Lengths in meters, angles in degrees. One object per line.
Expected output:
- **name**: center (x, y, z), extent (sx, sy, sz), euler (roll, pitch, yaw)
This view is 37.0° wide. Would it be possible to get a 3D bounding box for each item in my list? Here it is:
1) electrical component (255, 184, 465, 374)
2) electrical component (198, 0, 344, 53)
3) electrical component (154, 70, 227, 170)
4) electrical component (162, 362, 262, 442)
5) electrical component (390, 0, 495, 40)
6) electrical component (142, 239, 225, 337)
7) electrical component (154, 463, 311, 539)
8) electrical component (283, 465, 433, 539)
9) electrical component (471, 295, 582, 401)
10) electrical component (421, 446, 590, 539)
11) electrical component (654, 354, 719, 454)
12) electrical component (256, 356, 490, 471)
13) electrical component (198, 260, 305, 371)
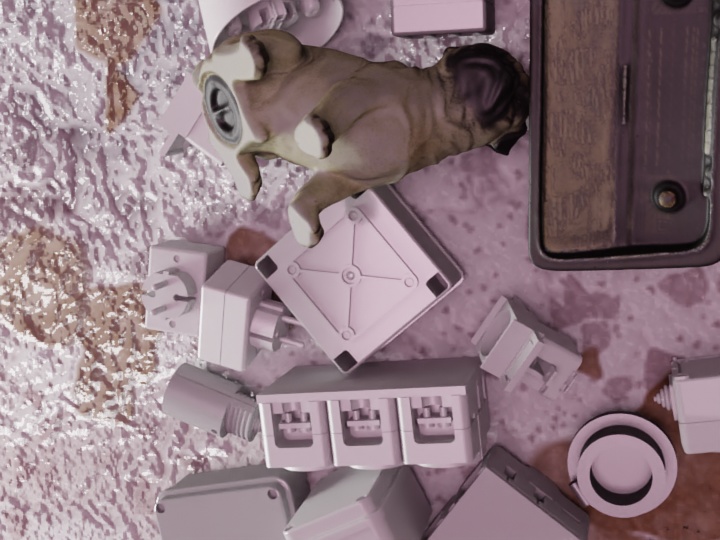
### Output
- **electrical component**: center (0.000, 0.000, 0.783), extent (0.109, 0.056, 0.108), euler (-41, 87, 17)
- **electrical component**: center (-0.063, -0.183, 0.752), extent (0.099, 0.099, 0.064), euler (-20, 87, 17)
- **electrical component**: center (-0.110, -0.112, 0.803), extent (0.064, 0.042, 0.081), euler (37, 107, 5)
- **electrical component**: center (-0.108, 0.107, 0.836), extent (0.081, 0.043, 0.043), euler (21, 104, 11)
- **electrical component**: center (0.057, -0.200, 0.741), extent (0.066, 0.047, 0.076), euler (0, 99, 15)
- **electrical component**: center (-0.140, 0.016, 0.813), extent (0.047, 0.077, 0.065), euler (8, 101, 14)
- **electrical component**: center (-0.096, 0.198, 0.840), extent (0.113, 0.057, 0.078), euler (-10, 96, 16)
- **electrical component**: center (0.000, 0.182, 0.783), extent (0.078, 0.113, 0.057), euler (-26, 94, 17)
- **electrical component**: center (0.118, 0.057, 0.755), extent (0.064, 0.081, 0.042), euler (29, 107, -13)
- **electrical component**: center (0.088, 0.216, 0.791), extent (0.089, 0.062, 0.150), euler (37, 106, 7)
- **electrical component**: center (0.250, 0.091, 0.728), extent (0.096, 0.062, 0.061), euler (-8, 96, 16)
- **electrical component**: center (0.013, 0.106, 0.779), extent (0.150, 0.089, 0.061), euler (-4, 97, 16)
- **electrical component**: center (-0.076, 0.039, 0.806), extent (0.077, 0.047, 0.065), euler (15, 120, 13)
